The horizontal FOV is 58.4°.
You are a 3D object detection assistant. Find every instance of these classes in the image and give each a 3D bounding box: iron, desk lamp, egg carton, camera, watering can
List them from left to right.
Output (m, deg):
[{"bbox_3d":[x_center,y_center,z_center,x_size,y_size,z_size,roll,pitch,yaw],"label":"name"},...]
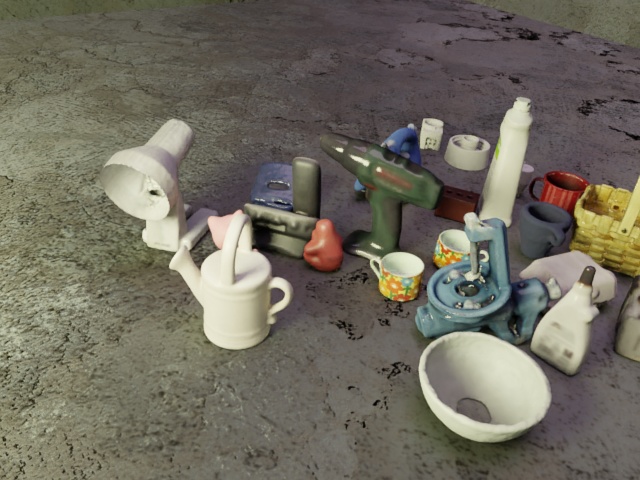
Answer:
[{"bbox_3d":[-0.269,-0.087,0.986,0.117,0.214,0.203,13,35,12],"label":"desk lamp"},{"bbox_3d":[-0.126,0.053,0.814,0.173,0.194,0.100,-2,34,-10],"label":"watering can"},{"bbox_3d":[0.173,-0.185,1.256,0.118,0.141,0.259,19,36,20],"label":"iron"},{"bbox_3d":[0.418,0.075,0.964,0.151,0.069,0.107,-11,37,-22],"label":"egg carton"},{"bbox_3d":[0.541,0.122,0.882,0.136,0.101,0.143,21,37,23],"label":"camera"}]

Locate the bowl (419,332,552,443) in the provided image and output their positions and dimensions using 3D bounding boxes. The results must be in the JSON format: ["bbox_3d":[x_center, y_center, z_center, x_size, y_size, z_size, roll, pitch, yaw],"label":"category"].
[{"bbox_3d":[0.206,0.201,0.743,0.167,0.075,0.167,4,34,-2],"label":"bowl"}]

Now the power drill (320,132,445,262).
[{"bbox_3d":[0.097,-0.071,1.014,0.229,0.208,0.076,17,36,17],"label":"power drill"}]

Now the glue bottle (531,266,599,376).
[{"bbox_3d":[0.358,0.109,0.813,0.037,0.173,0.077,-23,42,-35],"label":"glue bottle"}]

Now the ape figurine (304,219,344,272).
[{"bbox_3d":[0.009,0.004,0.997,0.078,0.092,0.076,-10,37,-21],"label":"ape figurine"}]

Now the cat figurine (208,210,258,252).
[{"bbox_3d":[-0.135,0.010,0.945,0.067,0.118,0.127,-18,40,-30],"label":"cat figurine"}]

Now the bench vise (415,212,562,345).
[{"bbox_3d":[0.253,0.050,0.845,0.208,0.220,0.121,-10,37,-22],"label":"bench vise"}]

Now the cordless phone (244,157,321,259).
[{"bbox_3d":[-0.061,-0.072,1.017,0.147,0.185,0.094,11,34,9],"label":"cordless phone"}]

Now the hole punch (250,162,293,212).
[{"bbox_3d":[-0.078,-0.093,1.131,0.108,0.091,0.101,9,34,6],"label":"hole punch"}]

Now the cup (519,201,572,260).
[{"bbox_3d":[0.413,-0.004,1.059,0.092,0.095,0.117,0,34,-7],"label":"cup"}]
